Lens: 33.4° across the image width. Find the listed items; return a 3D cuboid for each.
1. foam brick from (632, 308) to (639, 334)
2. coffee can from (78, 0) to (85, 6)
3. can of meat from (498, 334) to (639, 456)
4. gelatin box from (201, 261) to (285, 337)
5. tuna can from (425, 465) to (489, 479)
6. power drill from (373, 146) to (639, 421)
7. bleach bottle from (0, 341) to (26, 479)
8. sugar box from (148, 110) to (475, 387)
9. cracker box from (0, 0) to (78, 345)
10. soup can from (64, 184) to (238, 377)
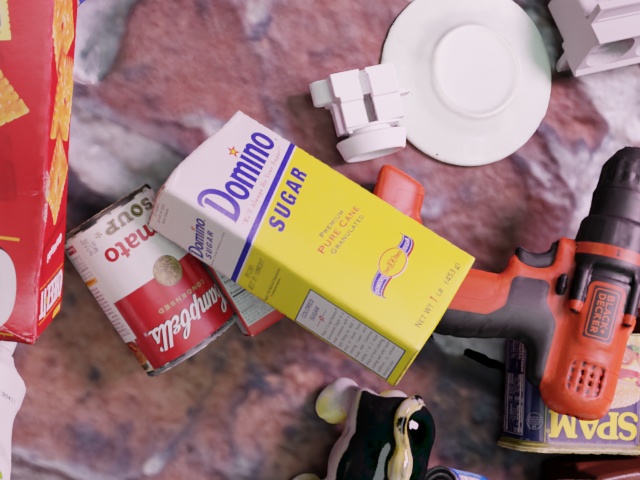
[{"bbox_3d":[0.264,0.081,0.776,0.053,0.051,0.078,-21,94,-14],"label":"foam brick"},{"bbox_3d":[-0.128,-0.223,0.648,0.140,0.103,0.103,-42,99,-13],"label":"coffee can"},{"bbox_3d":[0.179,0.105,0.750,0.102,0.057,0.084,5,85,-16],"label":"can of meat"},{"bbox_3d":[-0.040,0.008,0.704,0.073,0.030,0.089,-32,96,-13],"label":"gelatin box"},{"bbox_3d":[0.087,0.195,0.705,0.033,0.086,0.086,16,84,-17],"label":"tuna can"},{"bbox_3d":[0.122,0.009,0.703,0.188,0.057,0.184,15,79,8],"label":"power drill"},{"bbox_3d":[-0.221,0.165,0.613,0.068,0.102,0.250,3,65,23],"label":"bleach bottle"},{"bbox_3d":[-0.004,0.001,0.640,0.176,0.048,0.093,34,46,5],"label":"sugar box"},{"bbox_3d":[-0.224,-0.059,0.587,0.164,0.072,0.214,7,104,-2],"label":"cracker box"},{"bbox_3d":[-0.107,0.024,0.666,0.068,0.069,0.102,-34,97,-14],"label":"soup can"}]
